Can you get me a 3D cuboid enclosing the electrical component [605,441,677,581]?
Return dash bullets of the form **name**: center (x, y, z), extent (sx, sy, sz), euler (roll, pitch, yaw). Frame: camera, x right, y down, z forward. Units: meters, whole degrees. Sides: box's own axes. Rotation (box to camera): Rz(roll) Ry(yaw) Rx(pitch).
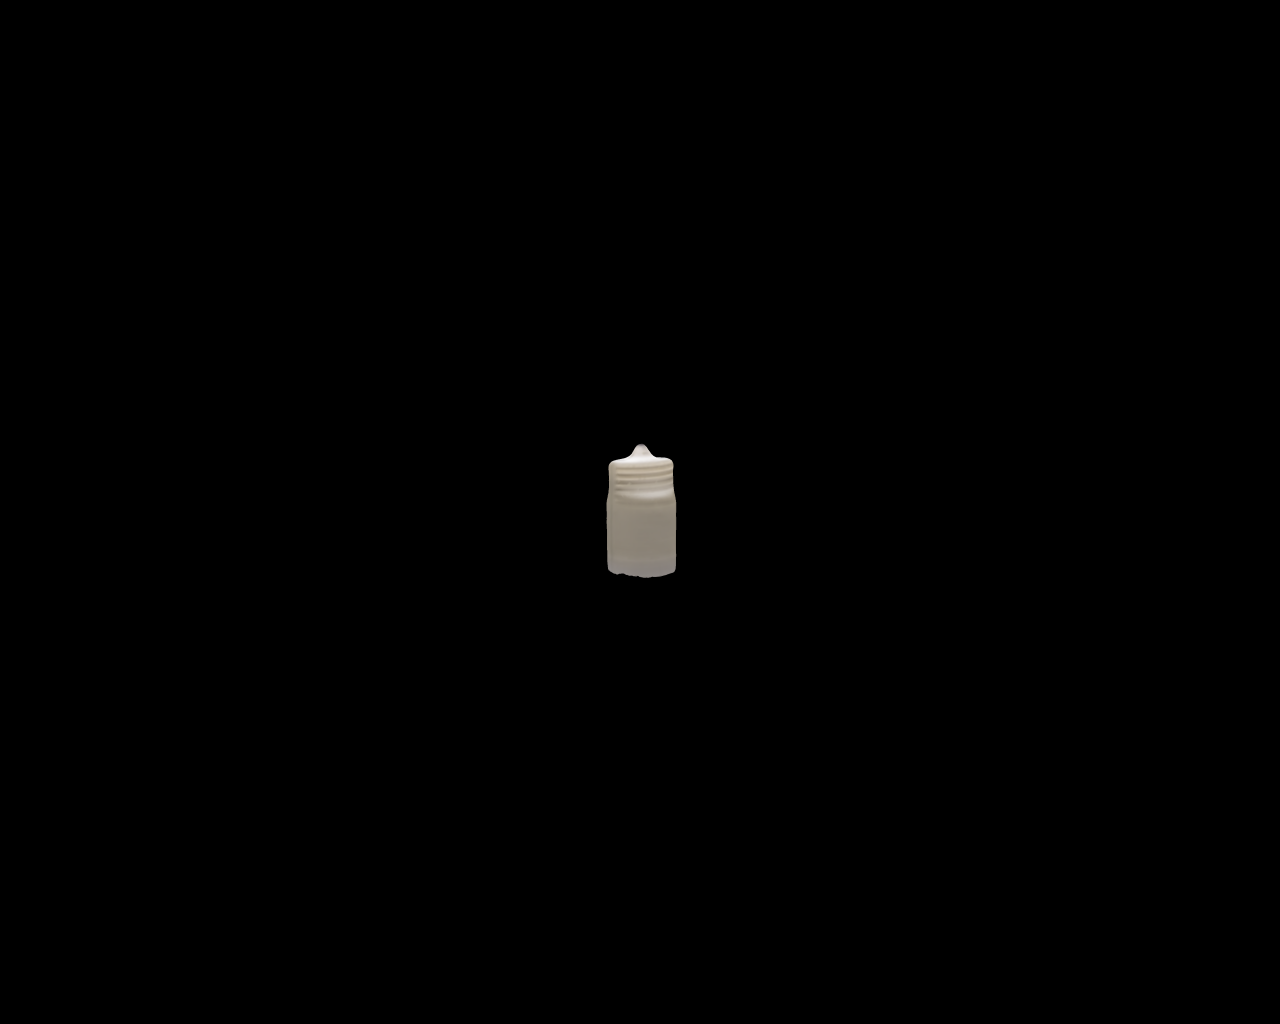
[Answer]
- **electrical component**: center (0.001, -0.003, 0.650), extent (0.043, 0.080, 0.043), euler (0, 9, 0)
